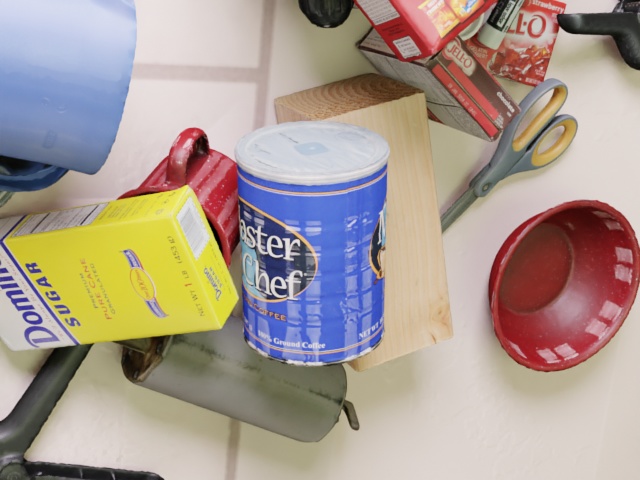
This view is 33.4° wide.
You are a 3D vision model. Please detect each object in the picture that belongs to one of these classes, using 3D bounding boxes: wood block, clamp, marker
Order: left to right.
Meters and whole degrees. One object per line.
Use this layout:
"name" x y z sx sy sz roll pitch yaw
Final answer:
"clamp" -0.232 0.160 0.802 0.209 0.036 0.164 -19 113 -19
"wood block" 0.036 -0.016 0.841 0.090 0.090 0.206 -18 114 -19
"marker" 0.159 -0.204 0.821 0.020 0.020 0.121 14 119 -29
"clamp" 0.272 -0.208 0.915 0.171 0.039 0.120 20 92 -42

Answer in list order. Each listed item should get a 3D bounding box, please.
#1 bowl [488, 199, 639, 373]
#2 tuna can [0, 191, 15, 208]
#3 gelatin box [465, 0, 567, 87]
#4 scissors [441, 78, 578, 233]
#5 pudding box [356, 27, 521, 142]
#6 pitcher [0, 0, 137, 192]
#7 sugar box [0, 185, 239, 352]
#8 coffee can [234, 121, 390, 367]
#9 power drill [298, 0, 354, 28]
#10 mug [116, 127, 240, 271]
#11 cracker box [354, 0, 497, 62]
"bowl" 0.208 0.035 0.961 0.161 0.055 0.162 -8 110 -23
"tuna can" -0.246 -0.058 0.724 0.086 0.034 0.086 -8 110 -23
"gelatin box" 0.153 -0.171 0.880 0.089 0.030 0.073 9 103 -28
"scissors" 0.156 -0.050 0.928 0.096 0.016 0.202 17 113 -47
"pudding box" 0.089 -0.125 0.816 0.039 0.114 0.090 -50 121 -5
"pitcher" -0.234 -0.112 0.606 0.242 0.145 0.149 8 89 -23
"sugar box" -0.154 0.023 0.730 0.176 0.048 0.093 -10 117 21
"coffee can" -0.005 0.001 0.732 0.102 0.103 0.140 -12 118 -22
"power drill" -0.071 -0.222 0.710 0.187 0.057 0.184 -10 112 -4
"mug" -0.095 -0.026 0.760 0.093 0.081 0.117 10 123 11
"cracker box" 0.053 -0.241 0.643 0.164 0.072 0.213 -42 102 -10
